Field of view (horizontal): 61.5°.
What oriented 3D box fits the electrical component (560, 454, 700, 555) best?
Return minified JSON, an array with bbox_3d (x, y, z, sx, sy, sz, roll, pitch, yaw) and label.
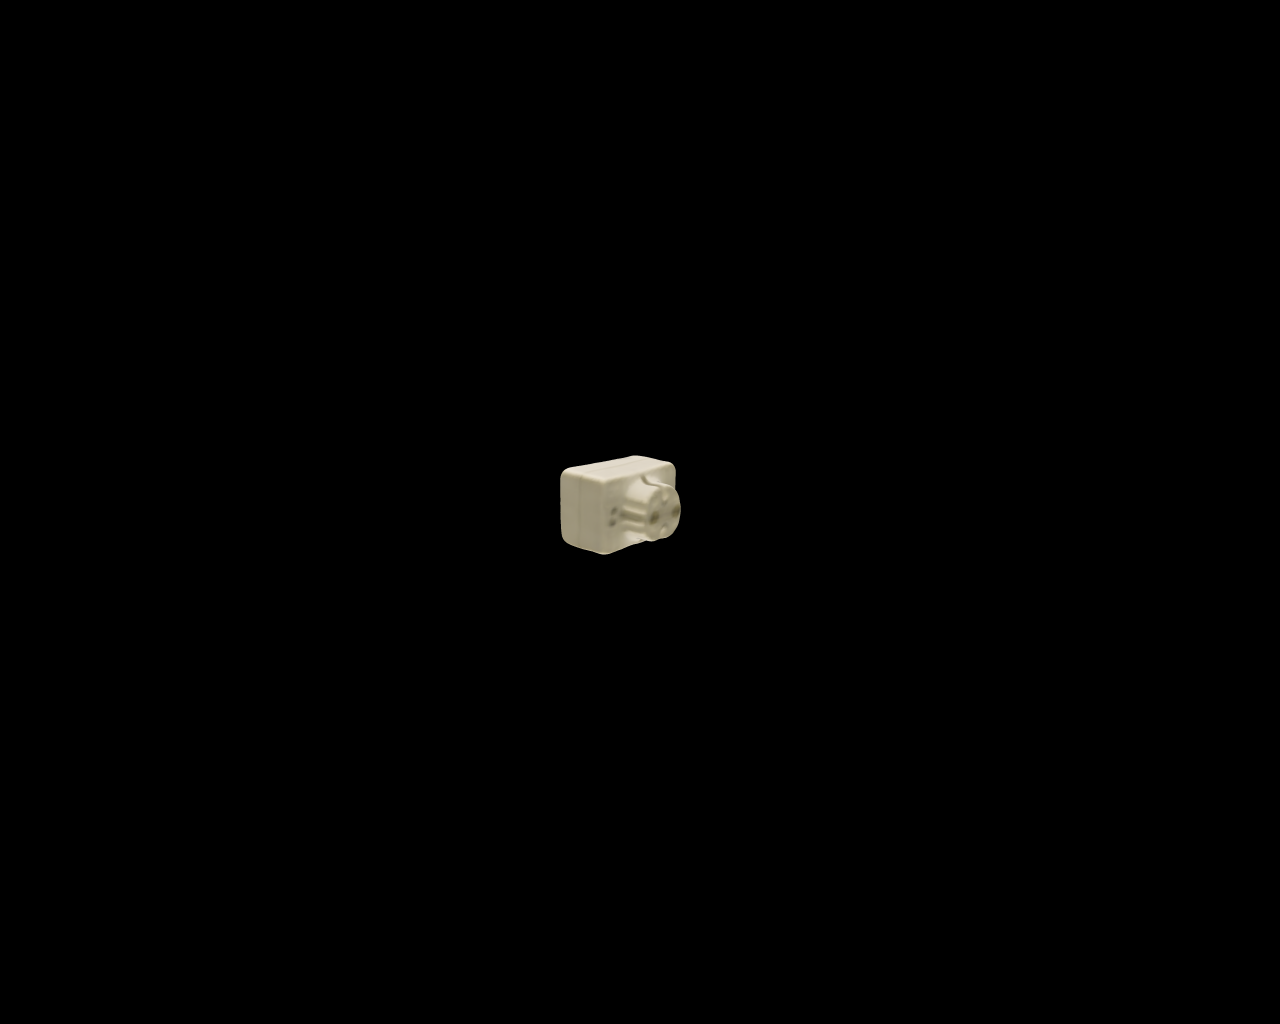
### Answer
[{"bbox_3d":[0.001,-0.003,0.650,0.077,0.047,0.066,14,20,42],"label":"electrical component"}]
